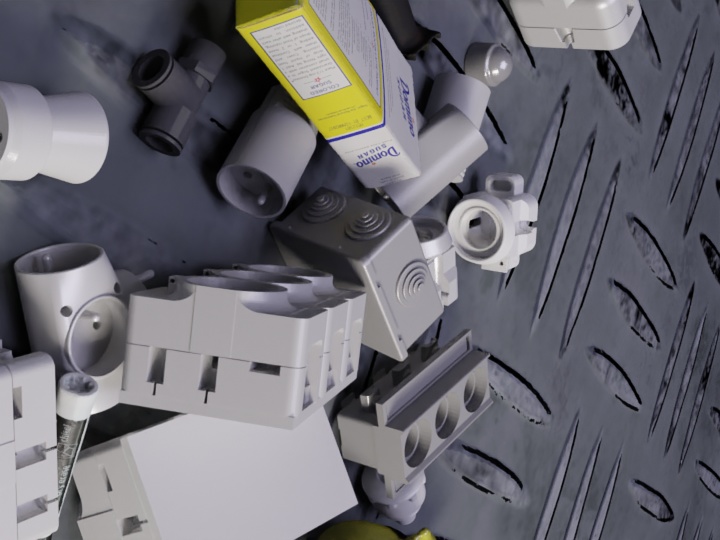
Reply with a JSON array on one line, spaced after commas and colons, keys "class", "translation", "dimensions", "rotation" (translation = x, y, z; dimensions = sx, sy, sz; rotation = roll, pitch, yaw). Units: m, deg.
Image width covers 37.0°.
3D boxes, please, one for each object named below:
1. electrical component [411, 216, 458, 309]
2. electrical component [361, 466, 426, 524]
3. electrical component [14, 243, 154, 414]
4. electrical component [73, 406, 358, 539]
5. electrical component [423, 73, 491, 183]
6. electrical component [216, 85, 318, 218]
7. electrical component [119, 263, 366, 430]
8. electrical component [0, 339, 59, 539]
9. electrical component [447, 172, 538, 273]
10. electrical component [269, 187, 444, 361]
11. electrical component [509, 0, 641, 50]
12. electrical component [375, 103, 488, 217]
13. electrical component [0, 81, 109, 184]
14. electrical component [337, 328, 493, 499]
[{"class": "electrical component", "translation": [0.038, -0.004, 0.778], "dimensions": [0.078, 0.058, 0.057], "rotation": [-34, 128, -46]}, {"class": "electrical component", "translation": [0.029, 0.172, 0.825], "dimensions": [0.048, 0.048, 0.062], "rotation": [-54, 145, -32]}, {"class": "electrical component", "translation": [-0.133, 0.023, 0.550], "dimensions": [0.079, 0.044, 0.077], "rotation": [-30, 123, -48]}, {"class": "electrical component", "translation": [-0.082, 0.123, 0.619], "dimensions": [0.150, 0.062, 0.089], "rotation": [-15, 84, -53]}, {"class": "electrical component", "translation": [0.065, -0.101, 0.801], "dimensions": [0.043, 0.043, 0.081], "rotation": [32, 73, -54]}, {"class": "electrical component", "translation": [-0.050, -0.075, 0.641], "dimensions": [0.043, 0.043, 0.081], "rotation": [64, 38, -41]}, {"class": "electrical component", "translation": [-0.056, 0.034, 0.579], "dimensions": [0.150, 0.089, 0.061], "rotation": [-18, 115, -78]}, {"class": "electrical component", "translation": [-0.178, 0.083, 0.496], "dimensions": [0.056, 0.050, 0.089], "rotation": [-15, 111, -53]}, {"class": "electrical component", "translation": [0.106, -0.036, 0.866], "dimensions": [0.057, 0.058, 0.078], "rotation": [-19, 115, -55]}, {"class": "electrical component", "translation": [0.000, 0.000, 0.689], "dimensions": [0.048, 0.100, 0.099], "rotation": [-44, 133, -25]}, {"class": "electrical component", "translation": [0.174, -0.220, 0.878], "dimensions": [0.053, 0.095, 0.059], "rotation": [-62, 142, -23]}, {"class": "electrical component", "translation": [0.035, -0.089, 0.751], "dimensions": [0.077, 0.043, 0.079], "rotation": [-41, 99, -2]}, {"class": "electrical component", "translation": [-0.152, -0.063, 0.499], "dimensions": [0.055, 0.045, 0.045], "rotation": [-3, 101, -54]}, {"class": "electrical component", "translation": [0.042, 0.102, 0.805], "dimensions": [0.121, 0.063, 0.078], "rotation": [-34, 125, -46]}]
